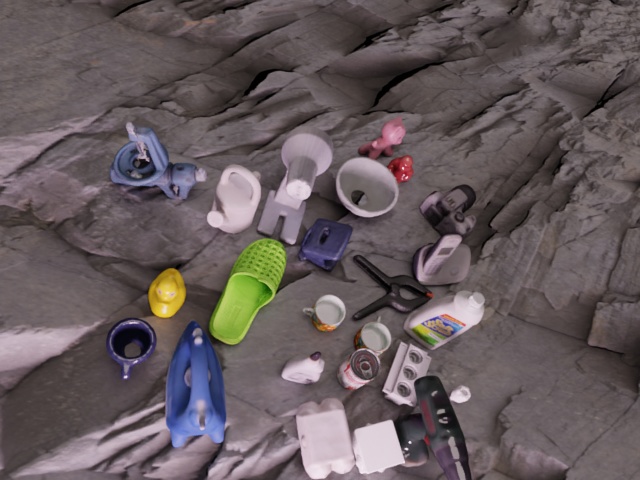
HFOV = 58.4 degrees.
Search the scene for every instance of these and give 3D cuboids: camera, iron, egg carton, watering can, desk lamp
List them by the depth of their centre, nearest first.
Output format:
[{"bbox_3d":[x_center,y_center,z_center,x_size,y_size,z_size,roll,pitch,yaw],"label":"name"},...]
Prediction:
[{"bbox_3d":[-0.240,0.261,1.116,0.119,0.141,0.258,-1,65,-18],"label":"iron"},{"bbox_3d":[0.009,0.403,1.168,0.107,0.069,0.150,-5,66,-20],"label":"egg carton"},{"bbox_3d":[-0.185,-0.094,1.278,0.101,0.194,0.173,16,61,-10],"label":"watering can"},{"bbox_3d":[-0.053,-0.130,1.327,0.118,0.213,0.203,18,61,-8],"label":"desk lamp"},{"bbox_3d":[0.362,-0.084,1.504,0.137,0.100,0.143,-33,78,-28],"label":"camera"}]

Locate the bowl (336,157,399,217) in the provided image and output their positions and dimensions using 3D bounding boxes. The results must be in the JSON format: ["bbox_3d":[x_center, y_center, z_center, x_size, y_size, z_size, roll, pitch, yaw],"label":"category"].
[{"bbox_3d":[0.111,-0.123,1.457,0.168,0.074,0.167,7,63,-14],"label":"bowl"}]

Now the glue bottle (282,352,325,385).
[{"bbox_3d":[-0.025,0.256,1.170,0.078,0.173,0.037,17,61,-9],"label":"glue bottle"}]

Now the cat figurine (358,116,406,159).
[{"bbox_3d":[0.177,-0.273,1.527,0.128,0.117,0.067,-34,78,-28],"label":"cat figurine"}]

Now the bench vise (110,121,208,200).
[{"bbox_3d":[-0.353,-0.184,1.254,0.208,0.219,0.121,-7,67,-20],"label":"bench vise"}]

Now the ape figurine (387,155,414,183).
[{"bbox_3d":[0.215,-0.192,1.514,0.078,0.092,0.076,16,61,-10],"label":"ape figurine"}]

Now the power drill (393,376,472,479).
[{"bbox_3d":[0.223,0.400,1.158,0.076,0.208,0.229,-3,66,-19],"label":"power drill"}]

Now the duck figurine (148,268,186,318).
[{"bbox_3d":[-0.319,0.102,1.201,0.077,0.086,0.104,14,61,-11],"label":"duck figurine"}]

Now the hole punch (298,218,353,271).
[{"bbox_3d":[0.012,0.005,1.353,0.101,0.091,0.109,27,60,-3],"label":"hole punch"}]

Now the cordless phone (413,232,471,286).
[{"bbox_3d":[0.315,0.036,1.380,0.148,0.185,0.094,-5,66,-20],"label":"cordless phone"}]

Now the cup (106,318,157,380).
[{"bbox_3d":[-0.370,0.222,1.121,0.092,0.095,0.118,7,63,-14],"label":"cup"}]
